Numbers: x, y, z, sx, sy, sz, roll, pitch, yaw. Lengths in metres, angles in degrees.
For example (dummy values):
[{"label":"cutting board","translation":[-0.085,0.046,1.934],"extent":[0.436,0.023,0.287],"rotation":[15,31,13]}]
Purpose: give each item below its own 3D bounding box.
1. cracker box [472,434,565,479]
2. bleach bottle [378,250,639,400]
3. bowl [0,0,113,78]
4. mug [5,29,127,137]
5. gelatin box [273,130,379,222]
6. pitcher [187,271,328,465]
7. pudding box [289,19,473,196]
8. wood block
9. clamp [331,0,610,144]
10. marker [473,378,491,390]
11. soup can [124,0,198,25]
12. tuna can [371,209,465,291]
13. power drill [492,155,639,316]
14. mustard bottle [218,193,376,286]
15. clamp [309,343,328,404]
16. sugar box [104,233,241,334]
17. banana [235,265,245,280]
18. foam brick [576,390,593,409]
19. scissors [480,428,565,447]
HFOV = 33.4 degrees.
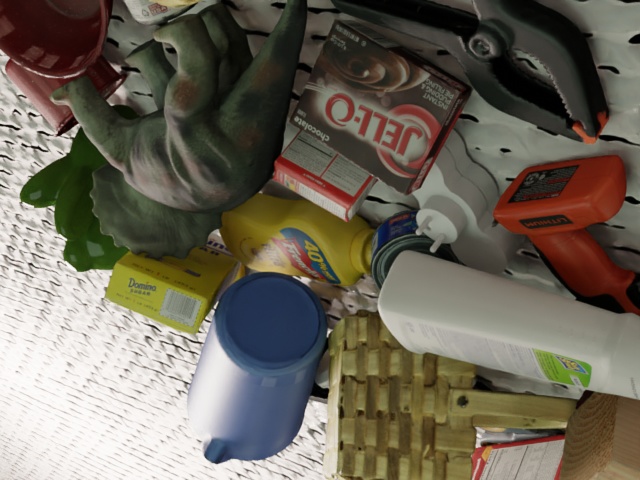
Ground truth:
[{"label":"cracker box","translation":[0.247,0.273,1.069],"extent":[0.164,0.072,0.214],"rotation":[38,150,-15]},{"label":"bleach bottle","translation":[0.172,0.075,0.805],"extent":[0.251,0.068,0.102],"rotation":[15,160,33]},{"label":"bowl","translation":[-0.238,-0.227,0.939],"extent":[0.162,0.055,0.162],"rotation":[16,128,21]},{"label":"mug","translation":[-0.250,-0.160,1.043],"extent":[0.081,0.093,0.117],"rotation":[49,176,-7]},{"label":"gelatin box","translation":[0.016,-0.068,0.862],"extent":[0.073,0.089,0.030],"rotation":[30,152,13]},{"label":"pitcher","translation":[-0.059,0.121,1.093],"extent":[0.243,0.144,0.149],"rotation":[110,147,-60]},{"label":"pudding box","translation":[0.044,-0.100,0.796],"extent":[0.113,0.039,0.090],"rotation":[34,115,18]},{"label":"wood block","translation":[0.303,0.196,0.840],"extent":[0.206,0.090,0.090],"rotation":[23,139,-4]},{"label":"clamp","translation":[0.115,-0.146,0.702],"extent":[0.210,0.036,0.165],"rotation":[38,151,-2]},{"label":"marker","translation":[0.128,0.125,1.070],"extent":[0.121,0.020,0.020],"rotation":[40,150,-1]},{"label":"soup can","translation":[-0.139,-0.229,0.838],"extent":[0.069,0.068,0.102],"rotation":[11,140,40]},{"label":"tuna can","translation":[0.086,0.017,0.917],"extent":[0.086,0.033,0.086],"rotation":[3,129,4]},{"label":"power drill","translation":[0.228,0.025,0.789],"extent":[0.185,0.057,0.187],"rotation":[-7,127,51]},{"label":"mustard bottle","translation":[-0.007,0.002,1.013],"extent":[0.192,0.058,0.096],"rotation":[9,142,40]},{"label":"clamp","translation":[0.048,0.183,1.215],"extent":[0.171,0.039,0.120],"rotation":[36,151,5]},{"label":"sugar box","translation":[-0.136,0.030,1.045],"extent":[0.093,0.176,0.048],"rotation":[22,110,1]},{"label":"banana","translation":[-0.087,0.081,1.232],"extent":[0.070,0.037,0.197],"rotation":[-1,135,25]},{"label":"foam brick","translation":[0.262,0.157,0.933],"extent":[0.051,0.053,0.078],"rotation":[15,141,36]},{"label":"scissors","translation":[0.213,0.184,1.058],"extent":[0.096,0.016,0.202],"rotation":[44,149,-9]}]
